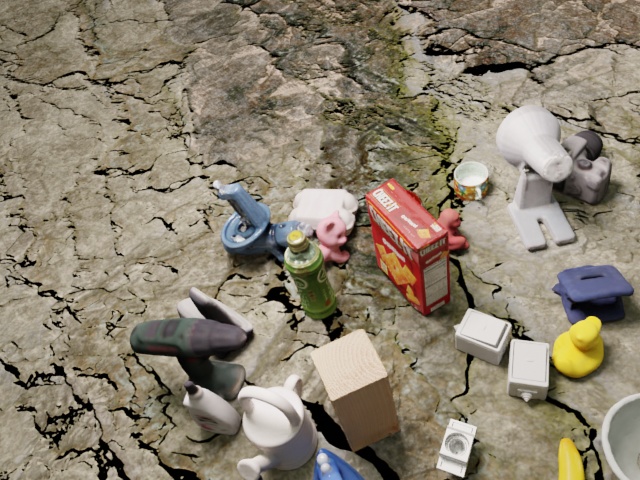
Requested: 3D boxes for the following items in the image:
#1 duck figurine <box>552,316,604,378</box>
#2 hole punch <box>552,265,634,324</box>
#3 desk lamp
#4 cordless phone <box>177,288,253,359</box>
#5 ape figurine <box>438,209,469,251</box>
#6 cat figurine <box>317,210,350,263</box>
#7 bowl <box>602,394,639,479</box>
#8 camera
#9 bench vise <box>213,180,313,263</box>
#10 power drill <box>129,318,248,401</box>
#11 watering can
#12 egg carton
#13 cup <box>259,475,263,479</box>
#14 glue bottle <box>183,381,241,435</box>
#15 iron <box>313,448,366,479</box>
[{"bbox_3d":[0.432,0.172,0.951,0.077,0.086,0.105,32,65,33],"label":"duck figurine"},{"bbox_3d":[0.477,0.084,1.008,0.108,0.091,0.101,-9,50,7],"label":"hole punch"},{"bbox_3d":[0.427,-0.127,1.113,0.118,0.214,0.203,-13,49,3],"label":"desk lamp"},{"bbox_3d":[-0.216,0.128,1.084,0.147,0.185,0.094,25,61,30],"label":"cordless phone"},{"bbox_3d":[0.261,-0.025,1.152,0.076,0.092,0.078,0,52,15],"label":"ape figurine"},{"bbox_3d":[0.011,0.004,1.173,0.128,0.118,0.067,-41,53,-19],"label":"cat figurine"},{"bbox_3d":[0.491,0.312,0.828,0.167,0.075,0.167,-7,50,9],"label":"bowl"},{"bbox_3d":[0.546,-0.169,1.193,0.142,0.101,0.137,32,65,33],"label":"camera"},{"bbox_3d":[-0.123,-0.049,1.183,0.207,0.220,0.121,-10,50,6],"label":"bench vise"},{"bbox_3d":[-0.207,0.203,1.005,0.229,0.209,0.075,3,52,16],"label":"power drill"},{"bbox_3d":[-0.071,0.293,0.906,0.100,0.194,0.173,-7,50,9],"label":"watering can"},{"bbox_3d":[0.008,-0.060,1.258,0.150,0.069,0.107,2,52,15],"label":"egg carton"},{"bbox_3d":[-0.070,0.421,0.866,0.092,0.095,0.117,-26,50,-8],"label":"cup"},{"bbox_3d":[-0.193,0.278,0.963,0.078,0.173,0.037,1,52,15],"label":"glue bottle"},{"bbox_3d":[0.037,0.396,0.829,0.119,0.142,0.257,-25,50,-7],"label":"iron"}]
